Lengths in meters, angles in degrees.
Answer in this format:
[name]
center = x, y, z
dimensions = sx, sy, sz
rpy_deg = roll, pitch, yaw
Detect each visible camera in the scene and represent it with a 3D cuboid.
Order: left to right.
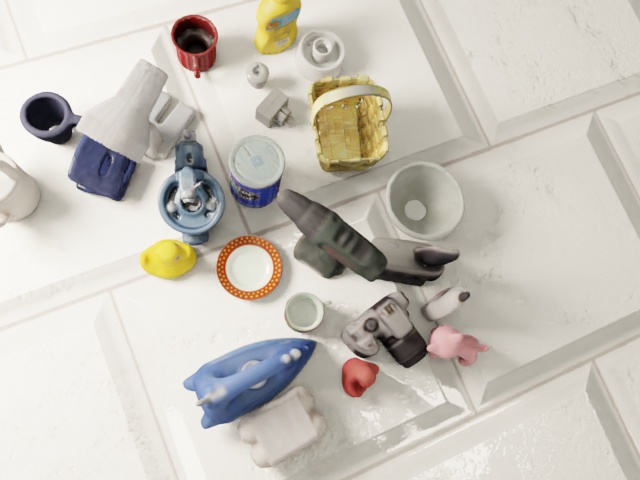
[camera]
center = 0.136, 0.186, 1.099
dimensions = 0.143, 0.100, 0.137
rpy_deg = -37, 85, -15

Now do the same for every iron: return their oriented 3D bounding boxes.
[iron]
center = -0.111, 0.238, 1.026
dimensions = 0.258, 0.141, 0.118
rpy_deg = -26, 82, -14

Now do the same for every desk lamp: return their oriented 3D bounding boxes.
[desk lamp]
center = -0.334, -0.227, 1.058
dimensions = 0.118, 0.213, 0.203
rpy_deg = 30, 75, -1

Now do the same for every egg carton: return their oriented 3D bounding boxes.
[egg carton]
center = -0.067, 0.343, 1.047
dimensions = 0.150, 0.069, 0.107
rpy_deg = -28, 83, -14

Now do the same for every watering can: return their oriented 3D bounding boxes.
[watering can]
center = -0.577, -0.111, 1.003
dimensions = 0.101, 0.194, 0.173
rpy_deg = -29, 83, -14

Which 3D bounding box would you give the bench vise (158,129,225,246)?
[bench vise]
center = -0.248, -0.107, 1.042
dimensions = 0.121, 0.219, 0.207
rpy_deg = -22, 81, -13

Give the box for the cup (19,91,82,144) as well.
[cup]
center = -0.495, -0.221, 1.092
dimensions = 0.118, 0.095, 0.092
rpy_deg = 6, 76, -7

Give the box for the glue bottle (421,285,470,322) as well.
[glue bottle]
center = 0.251, 0.116, 1.095
dimensions = 0.078, 0.173, 0.037
rpy_deg = -40, 86, -15

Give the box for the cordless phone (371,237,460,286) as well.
[cordless phone]
center = 0.179, 0.027, 1.098
dimensions = 0.147, 0.185, 0.094
rpy_deg = 5, 77, -8

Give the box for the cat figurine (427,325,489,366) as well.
[cat figurine]
center = 0.262, 0.202, 1.106
dimensions = 0.128, 0.117, 0.067
rpy_deg = 12, 76, -6

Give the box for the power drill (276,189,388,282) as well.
[power drill]
center = 0.010, 0.004, 1.064
dimensions = 0.229, 0.208, 0.076
rpy_deg = 32, 75, -1

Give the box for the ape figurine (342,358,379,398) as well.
[ape figurine]
center = 0.079, 0.257, 1.078
dimensions = 0.078, 0.092, 0.076
rpy_deg = -22, 82, -13

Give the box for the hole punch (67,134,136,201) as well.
[hole punch]
center = -0.410, -0.141, 1.090
dimensions = 0.101, 0.091, 0.109
rpy_deg = 17, 75, -5

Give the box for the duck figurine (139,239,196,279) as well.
[duck figurine]
center = -0.287, 0.030, 1.074
dimensions = 0.104, 0.086, 0.077
rpy_deg = -6, 78, -10

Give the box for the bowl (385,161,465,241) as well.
[bowl]
center = 0.207, -0.073, 1.182
dimensions = 0.167, 0.074, 0.167
rpy_deg = 2, 77, -9
